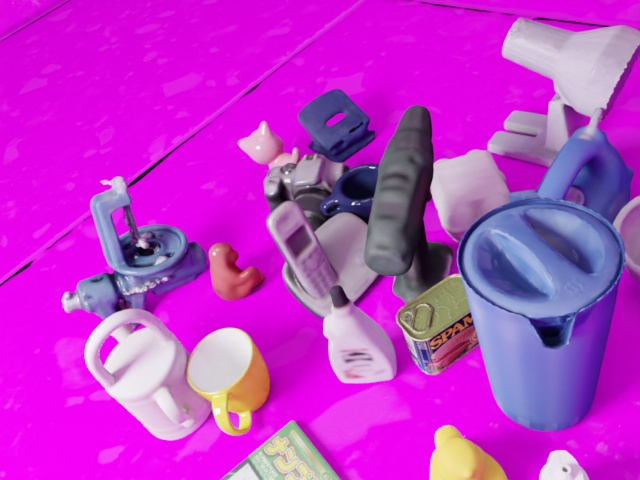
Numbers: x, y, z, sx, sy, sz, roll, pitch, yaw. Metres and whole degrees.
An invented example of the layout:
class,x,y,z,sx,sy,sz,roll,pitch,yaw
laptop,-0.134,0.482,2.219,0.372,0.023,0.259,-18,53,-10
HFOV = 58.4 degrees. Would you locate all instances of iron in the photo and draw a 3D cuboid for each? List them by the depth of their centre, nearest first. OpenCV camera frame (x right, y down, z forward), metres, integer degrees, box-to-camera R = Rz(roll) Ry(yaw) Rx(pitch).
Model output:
class,x,y,z,sx,sy,sz,roll,pitch,yaw
iron,0.305,-0.044,0.726,0.118,0.142,0.259,21,58,36

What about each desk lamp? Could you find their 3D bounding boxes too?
class,x,y,z,sx,sy,sz,roll,pitch,yaw
desk lamp,0.343,-0.211,0.820,0.202,0.214,0.118,21,58,36

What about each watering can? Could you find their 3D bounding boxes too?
class,x,y,z,sx,sy,sz,roll,pitch,yaw
watering can,-0.217,0.154,0.702,0.172,0.194,0.101,13,54,31

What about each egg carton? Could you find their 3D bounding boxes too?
class,x,y,z,sx,sy,sz,roll,pitch,yaw
egg carton,0.218,-0.067,0.834,0.107,0.070,0.150,-15,44,8

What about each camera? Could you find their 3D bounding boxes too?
class,x,y,z,sx,sy,sz,roll,pitch,yaw
camera,-0.026,-0.063,0.905,0.143,0.101,0.137,-4,47,19

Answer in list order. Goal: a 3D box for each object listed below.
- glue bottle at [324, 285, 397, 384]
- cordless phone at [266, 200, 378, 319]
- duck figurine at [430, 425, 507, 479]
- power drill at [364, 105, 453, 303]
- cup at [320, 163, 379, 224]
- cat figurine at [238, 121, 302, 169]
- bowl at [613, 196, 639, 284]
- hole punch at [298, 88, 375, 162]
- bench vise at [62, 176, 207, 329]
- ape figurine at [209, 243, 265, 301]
class,x,y,z,sx,sy,sz,roll,pitch,yaw
glue bottle,0.038,0.108,0.661,0.078,0.173,0.037,-11,45,12
cordless phone,0.007,0.003,0.767,0.093,0.185,0.148,24,60,38
duck figurine,0.143,0.232,0.562,0.077,0.086,0.104,-24,44,-1
power drill,0.117,-0.027,0.735,0.075,0.209,0.230,2,48,23
cup,0.064,-0.047,0.858,0.118,0.095,0.091,-25,44,-3
cat figurine,-0.076,-0.150,0.998,0.127,0.118,0.067,21,58,36
bowl,0.430,0.016,0.666,0.167,0.075,0.167,-11,45,11
hole punch,0.031,-0.208,1.031,0.109,0.091,0.100,-37,45,-15
bench vise,-0.286,0.027,0.834,0.121,0.220,0.208,21,58,36
ape figurine,-0.135,0.041,0.854,0.076,0.092,0.077,-36,45,-14
